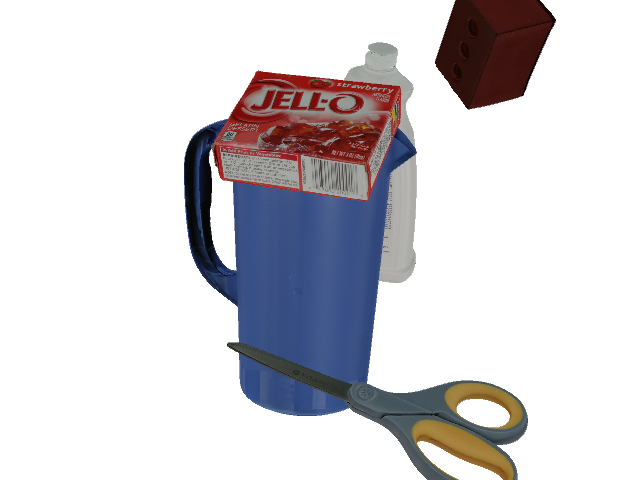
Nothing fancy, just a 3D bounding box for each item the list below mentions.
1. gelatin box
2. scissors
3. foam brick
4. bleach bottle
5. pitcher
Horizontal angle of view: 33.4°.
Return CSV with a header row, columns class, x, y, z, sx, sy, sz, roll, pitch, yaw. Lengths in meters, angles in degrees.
class,x,y,z,sx,sy,sz,roll,pitch,yaw
gelatin box,-0.006,-0.061,0.595,0.089,0.030,0.073,9,44,15
scissors,0.045,0.095,0.681,0.202,0.016,0.096,32,45,26
foam brick,0.123,-0.142,0.765,0.051,0.053,0.078,-18,-31,-22
bleach bottle,0.060,-0.081,1.108,0.102,0.251,0.068,11,32,10
pitcher,-0.021,0.013,0.876,0.144,0.243,0.149,-7,18,-32
